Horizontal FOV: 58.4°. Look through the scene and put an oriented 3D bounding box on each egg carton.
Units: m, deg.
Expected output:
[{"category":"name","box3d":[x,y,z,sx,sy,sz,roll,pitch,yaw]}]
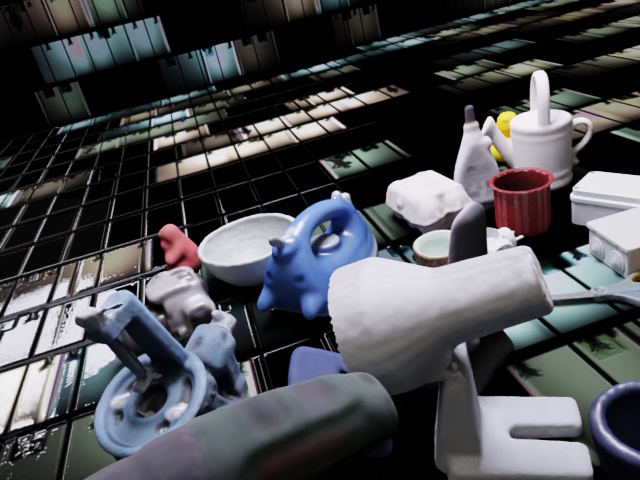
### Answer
[{"category":"egg carton","box3d":[0.179,-0.063,0.964,0.107,0.069,0.150,-21,28,-15]}]

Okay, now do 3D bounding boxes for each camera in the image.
[{"category":"camera","box3d":[-0.220,0.102,0.796,0.137,0.101,0.142,-24,29,-20]}]

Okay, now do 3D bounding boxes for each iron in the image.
[{"category":"iron","box3d":[0.008,0.003,0.836,0.118,0.142,0.259,5,32,32]}]

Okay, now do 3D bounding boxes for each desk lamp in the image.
[{"category":"desk lamp","box3d":[0.124,0.106,0.506,0.203,0.214,0.118,-5,28,15]}]

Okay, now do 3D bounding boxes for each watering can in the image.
[{"category":"watering can","box3d":[0.368,-0.188,0.978,0.173,0.194,0.100,-15,27,-3]}]

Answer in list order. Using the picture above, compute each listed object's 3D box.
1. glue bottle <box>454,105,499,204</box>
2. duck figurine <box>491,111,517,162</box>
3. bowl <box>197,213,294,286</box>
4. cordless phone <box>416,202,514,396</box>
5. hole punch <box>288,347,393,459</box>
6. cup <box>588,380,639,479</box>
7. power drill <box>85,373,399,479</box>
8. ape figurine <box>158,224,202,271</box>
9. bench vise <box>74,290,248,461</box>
[{"category":"glue bottle","box3d":[0.260,-0.142,0.964,0.078,0.173,0.037,-10,27,7]},{"category":"duck figurine","box3d":[0.372,-0.210,1.138,0.077,0.086,0.105,3,31,29]},{"category":"bowl","box3d":[-0.105,0.026,0.918,0.167,0.075,0.167,-11,27,6]},{"category":"cordless phone","box3d":[0.141,0.063,0.611,0.093,0.185,0.148,8,34,36]},{"category":"hole punch","box3d":[0.021,0.160,0.584,0.101,0.091,0.108,-11,27,5]},{"category":"cup","box3d":[0.264,0.166,0.457,0.091,0.095,0.118,1,31,27]},{"category":"power drill","box3d":[-0.040,0.200,0.406,0.230,0.209,0.075,-26,29,-23]},{"category":"ape figurine","box3d":[-0.249,0.014,0.987,0.076,0.092,0.078,-7,28,13]},{"category":"bench vise","box3d":[-0.168,0.127,0.593,0.121,0.220,0.207,-8,28,11]}]
